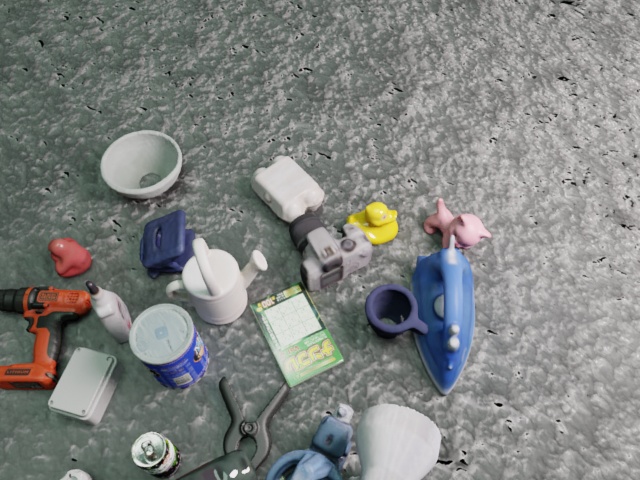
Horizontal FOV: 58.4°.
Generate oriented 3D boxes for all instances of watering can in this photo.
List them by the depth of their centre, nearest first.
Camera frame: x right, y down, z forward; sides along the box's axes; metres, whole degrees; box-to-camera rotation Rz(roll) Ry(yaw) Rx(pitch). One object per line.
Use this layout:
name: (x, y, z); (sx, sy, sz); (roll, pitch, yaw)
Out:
watering can: (-0.183, 0.062, 1.008); (0.173, 0.194, 0.100); (-35, 64, -18)

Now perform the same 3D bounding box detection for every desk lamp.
desk lamp: (0.089, 0.359, 0.816); (0.117, 0.214, 0.203); (16, 61, 11)

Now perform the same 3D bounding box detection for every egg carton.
egg carton: (-0.069, -0.104, 1.179); (0.107, 0.069, 0.150); (-37, 65, -19)

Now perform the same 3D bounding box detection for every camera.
camera: (0.010, 0.004, 1.094); (0.143, 0.101, 0.136); (-26, 62, -14)

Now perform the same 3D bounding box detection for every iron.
iron: (0.224, 0.124, 0.995); (0.118, 0.141, 0.258); (2, 59, 3)

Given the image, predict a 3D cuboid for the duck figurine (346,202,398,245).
duck figurine: (0.104, -0.042, 1.129); (0.104, 0.086, 0.077); (4, 59, 3)

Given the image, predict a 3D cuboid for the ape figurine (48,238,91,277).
ape figurine: (-0.486, 0.026, 1.094); (0.076, 0.092, 0.078); (10, 60, 7)

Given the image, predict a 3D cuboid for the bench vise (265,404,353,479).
bench vise: (-0.018, 0.328, 0.832); (0.121, 0.220, 0.207); (7, 60, 6)

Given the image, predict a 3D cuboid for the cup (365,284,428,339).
cup: (0.135, 0.143, 1.013); (0.117, 0.095, 0.092); (30, 64, 18)

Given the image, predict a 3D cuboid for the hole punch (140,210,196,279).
hole punch: (-0.298, 0.007, 1.104); (0.101, 0.091, 0.108); (-6, 59, -2)

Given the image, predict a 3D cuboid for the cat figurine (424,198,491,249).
cat figurine: (0.263, -0.028, 1.099); (0.067, 0.118, 0.127); (-30, 63, -15)

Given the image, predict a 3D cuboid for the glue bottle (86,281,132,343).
glue bottle: (-0.369, 0.115, 0.992); (0.037, 0.173, 0.078); (-22, 61, -11)

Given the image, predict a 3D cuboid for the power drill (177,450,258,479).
power drill: (-0.191, 0.388, 0.806); (0.230, 0.208, 0.075); (-30, 63, -16)

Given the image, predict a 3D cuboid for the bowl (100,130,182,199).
bowl: (-0.367, -0.146, 1.205); (0.167, 0.075, 0.167); (0, 59, 1)
